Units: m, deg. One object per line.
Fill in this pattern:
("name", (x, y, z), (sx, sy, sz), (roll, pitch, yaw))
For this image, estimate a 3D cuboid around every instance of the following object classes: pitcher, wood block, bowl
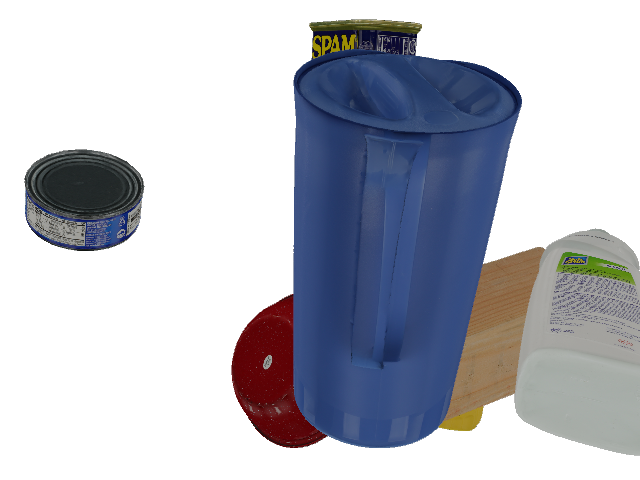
("pitcher", (0.041, 0.014, 0.669), (0.149, 0.243, 0.145), (-17, 36, -33))
("wood block", (0.141, 0.086, 0.964), (0.205, 0.090, 0.091), (-15, 37, -26))
("bowl", (-0.037, 0.125, 1.072), (0.162, 0.162, 0.055), (0, -14, 39))

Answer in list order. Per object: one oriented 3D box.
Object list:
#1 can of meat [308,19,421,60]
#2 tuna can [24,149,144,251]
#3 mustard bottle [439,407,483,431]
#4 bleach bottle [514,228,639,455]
("can of meat", (0.031, -0.125, 0.821), (0.057, 0.084, 0.102), (-1, 9, -28))
("tuna can", (-0.175, -0.030, 0.789), (0.086, 0.034, 0.086), (8, 36, -6))
("mustard bottle", (0.142, 0.108, 1.176), (0.096, 0.192, 0.058), (12, 14, 22))
("bleach bottle", (0.204, 0.053, 0.777), (0.103, 0.068, 0.250), (13, 26, 12))
